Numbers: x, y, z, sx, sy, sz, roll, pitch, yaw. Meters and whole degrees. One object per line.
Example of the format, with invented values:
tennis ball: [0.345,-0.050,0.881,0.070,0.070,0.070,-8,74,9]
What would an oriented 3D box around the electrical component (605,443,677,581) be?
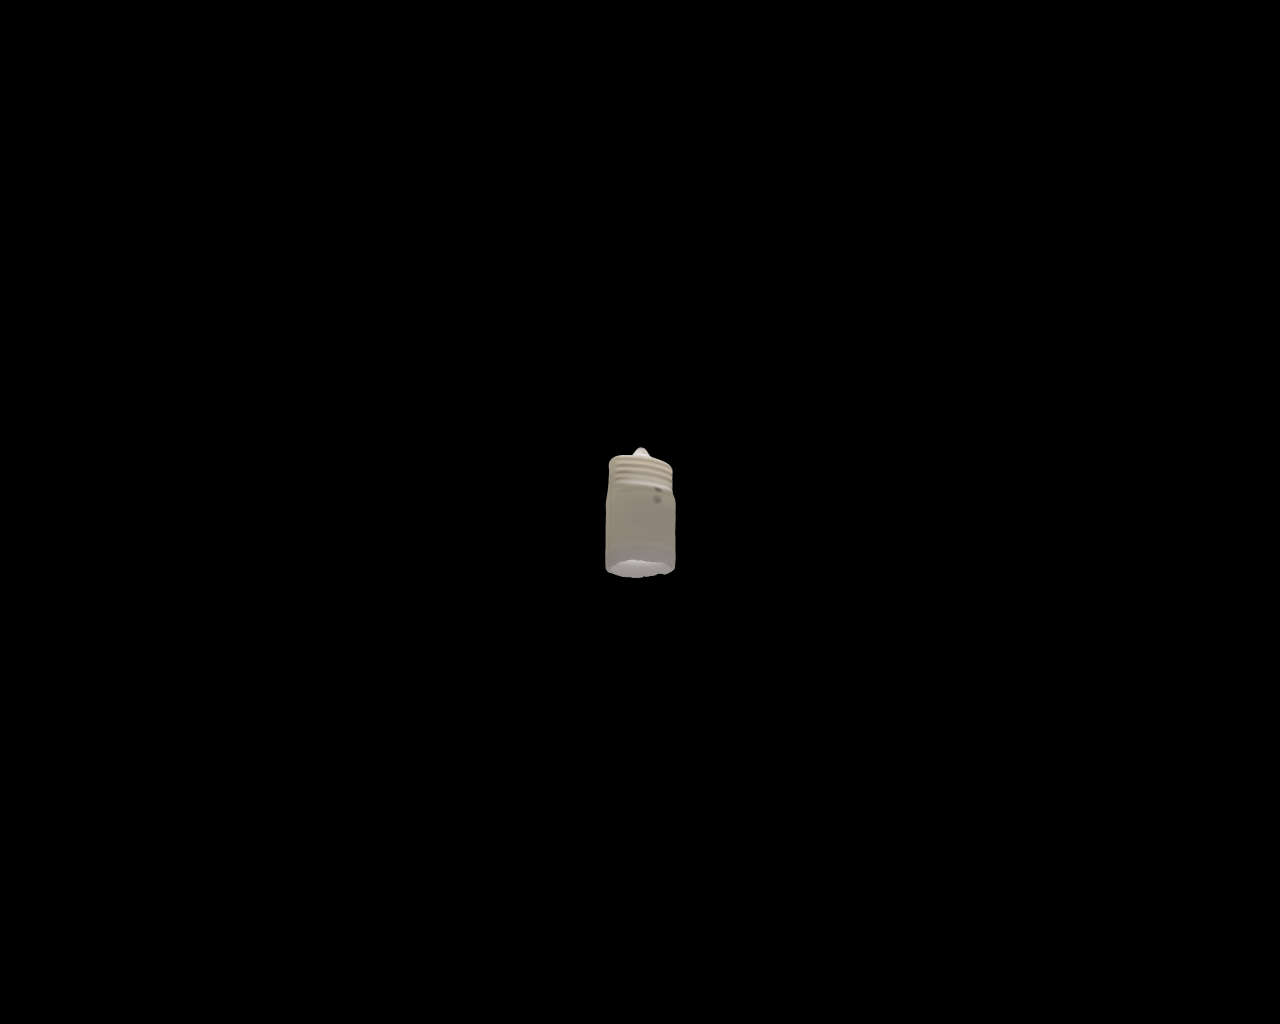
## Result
electrical component: [0.001,-0.003,0.650,0.043,0.081,0.043,0,-18,0]
